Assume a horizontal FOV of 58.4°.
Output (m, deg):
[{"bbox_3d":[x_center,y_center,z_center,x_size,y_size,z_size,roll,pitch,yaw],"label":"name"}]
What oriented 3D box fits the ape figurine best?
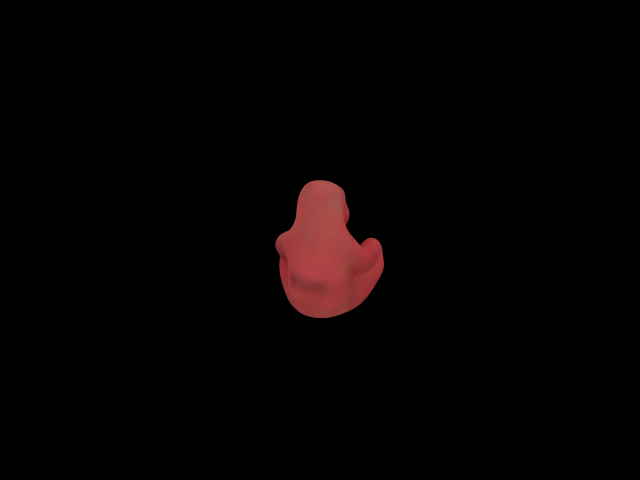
[{"bbox_3d":[0.004,0.001,0.400,0.077,0.092,0.076,14,32,24],"label":"ape figurine"}]
